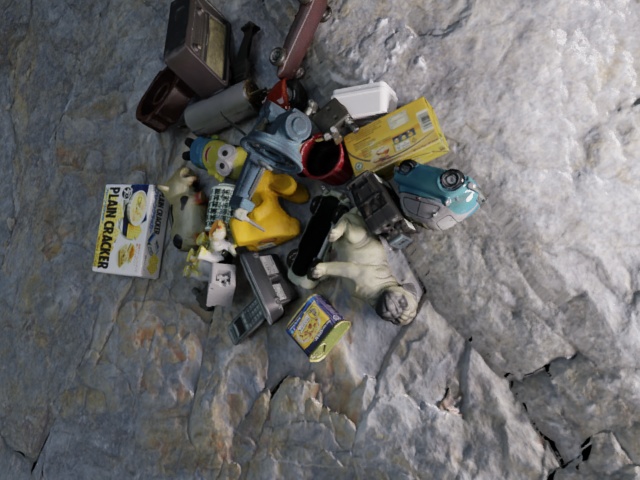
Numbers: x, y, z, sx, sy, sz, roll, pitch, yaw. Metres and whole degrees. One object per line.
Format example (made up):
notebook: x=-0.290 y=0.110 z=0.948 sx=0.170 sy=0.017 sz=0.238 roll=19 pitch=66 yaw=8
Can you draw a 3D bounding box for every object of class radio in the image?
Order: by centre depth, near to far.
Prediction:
radio: x=-0.266 y=-0.435 z=1.181 sx=0.073 sy=0.131 sz=0.230 roll=-24 pitch=52 yaw=24

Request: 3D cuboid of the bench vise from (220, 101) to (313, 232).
bench vise: x=-0.110 y=-0.145 z=0.981 sx=0.224 sy=0.128 sz=0.240 roll=10 pitch=73 yaw=51

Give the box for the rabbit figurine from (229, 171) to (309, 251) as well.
rabbit figurine: x=-0.110 y=-0.078 z=1.079 sx=0.162 sy=0.121 sz=0.173 roll=-21 pitch=70 yaw=18

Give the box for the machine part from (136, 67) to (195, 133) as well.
machine part: x=-0.358 y=-0.333 z=1.257 sx=0.179 sy=0.056 sz=0.179 roll=-27 pitch=47 yaw=34

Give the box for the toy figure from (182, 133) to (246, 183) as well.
toy figure: x=-0.222 y=-0.184 z=1.178 sx=0.180 sy=0.089 sz=0.082 roll=20 pitch=122 yaw=39

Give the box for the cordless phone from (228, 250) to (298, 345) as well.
cordless phone: x=-0.144 y=0.121 z=1.093 sx=0.184 sy=0.088 sz=0.147 roll=-44 pitch=63 yaw=36

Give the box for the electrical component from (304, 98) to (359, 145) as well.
electrical component: x=0.015 y=-0.219 z=0.985 sx=0.078 sy=0.045 sz=0.102 roll=-36 pitch=64 yaw=16

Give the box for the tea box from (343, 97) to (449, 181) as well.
tea box: x=0.139 y=-0.176 z=0.993 sx=0.170 sy=0.068 sz=0.098 roll=-22 pitch=71 yaw=24

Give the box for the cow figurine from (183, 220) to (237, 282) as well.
cow figurine: x=-0.209 y=0.029 z=1.100 sx=0.167 sy=0.098 sz=0.068 roll=-45 pitch=32 yaw=42

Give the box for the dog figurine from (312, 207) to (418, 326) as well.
dog figurine: x=0.105 y=0.045 z=0.968 sx=0.191 sy=0.121 sz=0.172 roll=23 pitch=97 yaw=15

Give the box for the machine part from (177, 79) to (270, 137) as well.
machine part: x=-0.213 y=-0.290 z=1.193 sx=0.243 sy=0.079 sz=0.079 roll=-17 pitch=74 yaw=25

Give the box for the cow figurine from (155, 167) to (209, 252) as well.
cow figurine: x=-0.299 y=-0.069 z=1.200 sx=0.127 sy=0.085 sz=0.195 roll=-9 pitch=78 yaw=20

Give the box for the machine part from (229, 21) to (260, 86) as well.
machine part: x=-0.169 y=-0.415 z=1.201 sx=0.084 sy=0.039 sz=0.138 roll=3 pitch=79 yaw=60

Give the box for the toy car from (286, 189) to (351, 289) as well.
toy car: x=-0.002 y=-0.003 z=1.046 sx=0.074 sy=0.056 sz=0.201 roll=25 pitch=92 yaw=35

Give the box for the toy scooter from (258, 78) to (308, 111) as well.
toy scooter: x=-0.089 y=-0.240 z=1.119 sx=0.135 sy=0.075 sz=0.183 roll=-11 pitch=83 yaw=22

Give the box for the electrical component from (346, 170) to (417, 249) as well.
electrical component: x=0.115 y=-0.049 z=0.957 sx=0.058 sy=0.114 sz=0.134 roll=-37 pitch=65 yaw=20

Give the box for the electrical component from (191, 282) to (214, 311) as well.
electrical component: x=-0.239 y=0.122 z=1.166 sx=0.094 sy=0.021 sz=0.063 roll=43 pitch=102 yaw=26

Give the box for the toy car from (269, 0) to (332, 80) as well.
toy car: x=-0.044 y=-0.428 z=1.121 sx=0.053 sy=0.089 sz=0.202 roll=29 pitch=97 yaw=29

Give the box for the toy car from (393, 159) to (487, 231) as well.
toy car: x=0.193 y=-0.070 z=0.920 sx=0.162 sy=0.109 sz=0.103 roll=20 pitch=86 yaw=31
